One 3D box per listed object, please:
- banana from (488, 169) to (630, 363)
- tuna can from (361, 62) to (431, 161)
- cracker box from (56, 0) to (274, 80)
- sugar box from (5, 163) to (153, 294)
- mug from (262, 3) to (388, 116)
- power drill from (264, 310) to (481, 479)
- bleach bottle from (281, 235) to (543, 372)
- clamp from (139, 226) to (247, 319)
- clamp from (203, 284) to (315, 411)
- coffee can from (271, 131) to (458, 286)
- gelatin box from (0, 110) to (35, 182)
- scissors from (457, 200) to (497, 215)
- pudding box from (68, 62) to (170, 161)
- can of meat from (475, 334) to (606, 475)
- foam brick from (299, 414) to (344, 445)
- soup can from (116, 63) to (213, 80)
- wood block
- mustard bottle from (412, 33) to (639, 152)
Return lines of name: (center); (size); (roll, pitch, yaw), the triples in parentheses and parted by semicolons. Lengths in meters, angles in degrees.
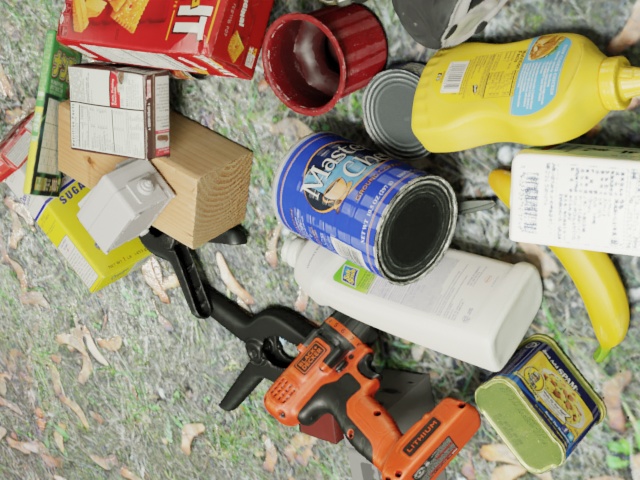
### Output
banana: (0.215, 0.017, 0.921); (0.070, 0.037, 0.198); (-28, 92, 43)
tuna can: (0.082, -0.117, 0.967); (0.086, 0.033, 0.086); (19, 123, 32)
cracker box: (-0.142, -0.248, 1.011); (0.214, 0.072, 0.164); (13, 87, 36)
sugar box: (-0.284, -0.030, 1.275); (0.176, 0.093, 0.048); (52, 133, 6)
mug: (-0.001, -0.166, 0.976); (0.117, 0.081, 0.093); (-15, 102, 43)
power drill: (0.060, 0.138, 1.014); (0.188, 0.184, 0.057); (36, 172, 38)
bleach bottle: (0.074, 0.037, 1.005); (0.251, 0.102, 0.068); (19, 151, 33)
clamp: (-0.162, 0.008, 1.220); (0.172, 0.039, 0.120); (34, 110, 31)
clamp: (-0.071, 0.113, 1.210); (0.210, 0.036, 0.164); (-13, 101, 45)
coffee can: (0.039, -0.031, 0.967); (0.140, 0.102, 0.103); (27, 128, 42)
gelatin box: (-0.350, -0.107, 1.224); (0.030, 0.089, 0.073); (45, 142, -21)
scissors: (0.083, -0.006, 1.035); (0.202, 0.016, 0.096); (10, 119, 36)
pudding box: (-0.204, -0.131, 1.082); (0.114, 0.039, 0.090); (12, 109, 34)
can of meat: (0.199, 0.150, 0.971); (0.102, 0.083, 0.058); (52, 134, 6)
foam brick: (0.018, 0.171, 1.137); (0.053, 0.078, 0.051); (11, 119, 37)
soup can: (-0.157, -0.201, 1.099); (0.102, 0.068, 0.068); (11, 118, 36)
wood block: (-0.183, -0.085, 1.165); (0.206, 0.090, 0.091); (29, 129, 26)
mustard bottle: (0.171, -0.120, 0.853); (0.192, 0.096, 0.058); (0, 147, 39)
